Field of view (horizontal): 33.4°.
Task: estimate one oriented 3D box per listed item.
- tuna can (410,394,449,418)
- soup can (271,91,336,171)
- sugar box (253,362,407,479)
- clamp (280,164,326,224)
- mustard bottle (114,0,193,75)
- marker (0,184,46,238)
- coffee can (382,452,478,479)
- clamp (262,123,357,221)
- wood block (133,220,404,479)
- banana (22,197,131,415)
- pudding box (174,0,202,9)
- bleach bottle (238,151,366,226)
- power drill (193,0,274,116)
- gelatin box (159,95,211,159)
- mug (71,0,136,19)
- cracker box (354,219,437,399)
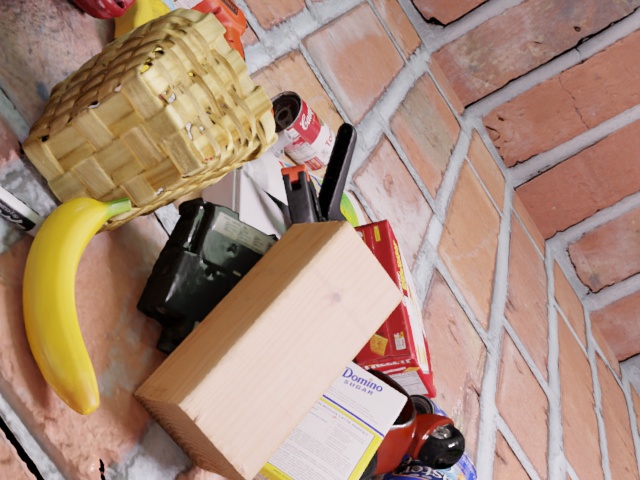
[{"bbox_3d":[0.106,0.221,1.229,0.033,0.086,0.086,45,24,-31],"label":"tuna can"},{"bbox_3d":[-0.027,-0.147,1.455,0.102,0.069,0.068,42,26,-46],"label":"soup can"},{"bbox_3d":[0.004,0.180,0.965,0.093,0.048,0.176,33,35,9],"label":"sugar box"},{"bbox_3d":[-0.008,0.001,1.150,0.120,0.039,0.171,-102,173,-50],"label":"clamp"},{"bbox_3d":[-0.196,-0.255,1.194,0.096,0.058,0.191,33,33,-48],"label":"mustard bottle"},{"bbox_3d":[-0.234,-0.024,0.817,0.121,0.020,0.020,44,25,-40],"label":"marker"},{"bbox_3d":[0.108,0.280,1.119,0.103,0.103,0.140,59,19,-3],"label":"coffee can"},{"bbox_3d":[0.002,-0.026,1.261,0.036,0.164,0.210,26,-35,46],"label":"clamp"},{"bbox_3d":[-0.039,0.086,0.871,0.205,0.090,0.090,-47,112,-25],"label":"wood block"},{"bbox_3d":[-0.186,0.036,0.789,0.037,0.069,0.198,100,-7,-53],"label":"banana"},{"bbox_3d":[-0.177,-0.323,1.293,0.039,0.090,0.113,37,30,-46],"label":"pudding box"},{"bbox_3d":[-0.031,-0.044,1.306,0.250,0.068,0.102,24,40,-56],"label":"bleach bottle"},{"bbox_3d":[-0.134,-0.242,1.342,0.184,0.057,0.187,42,28,-50],"label":"power drill"},{"bbox_3d":[-0.153,-0.119,1.150,0.073,0.030,0.089,23,40,-60],"label":"gelatin box"},{"bbox_3d":[-0.228,-0.272,1.086,0.117,0.093,0.081,59,11,32],"label":"mug"},{"bbox_3d":[0.079,0.092,1.261,0.213,0.072,0.164,57,22,-66],"label":"cracker box"}]
